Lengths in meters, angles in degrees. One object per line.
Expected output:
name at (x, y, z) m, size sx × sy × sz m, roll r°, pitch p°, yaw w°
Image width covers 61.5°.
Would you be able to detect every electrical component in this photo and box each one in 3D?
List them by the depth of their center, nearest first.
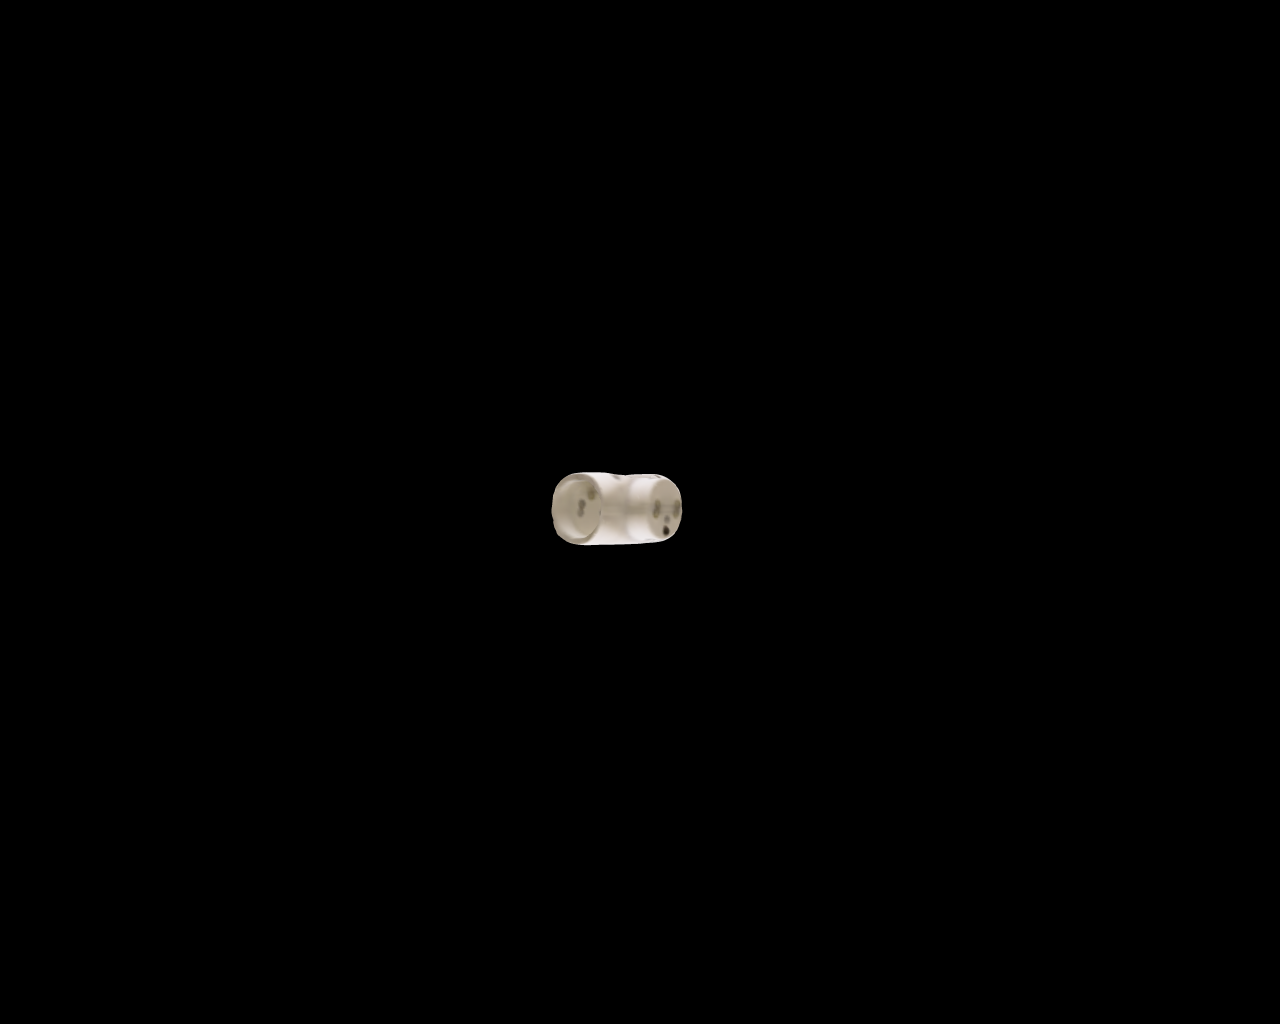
electrical component at (0.001, -0.003, 0.650) m, size 0.079 × 0.044 × 0.077 m, roll 0°, pitch 0°, yaw 39°
